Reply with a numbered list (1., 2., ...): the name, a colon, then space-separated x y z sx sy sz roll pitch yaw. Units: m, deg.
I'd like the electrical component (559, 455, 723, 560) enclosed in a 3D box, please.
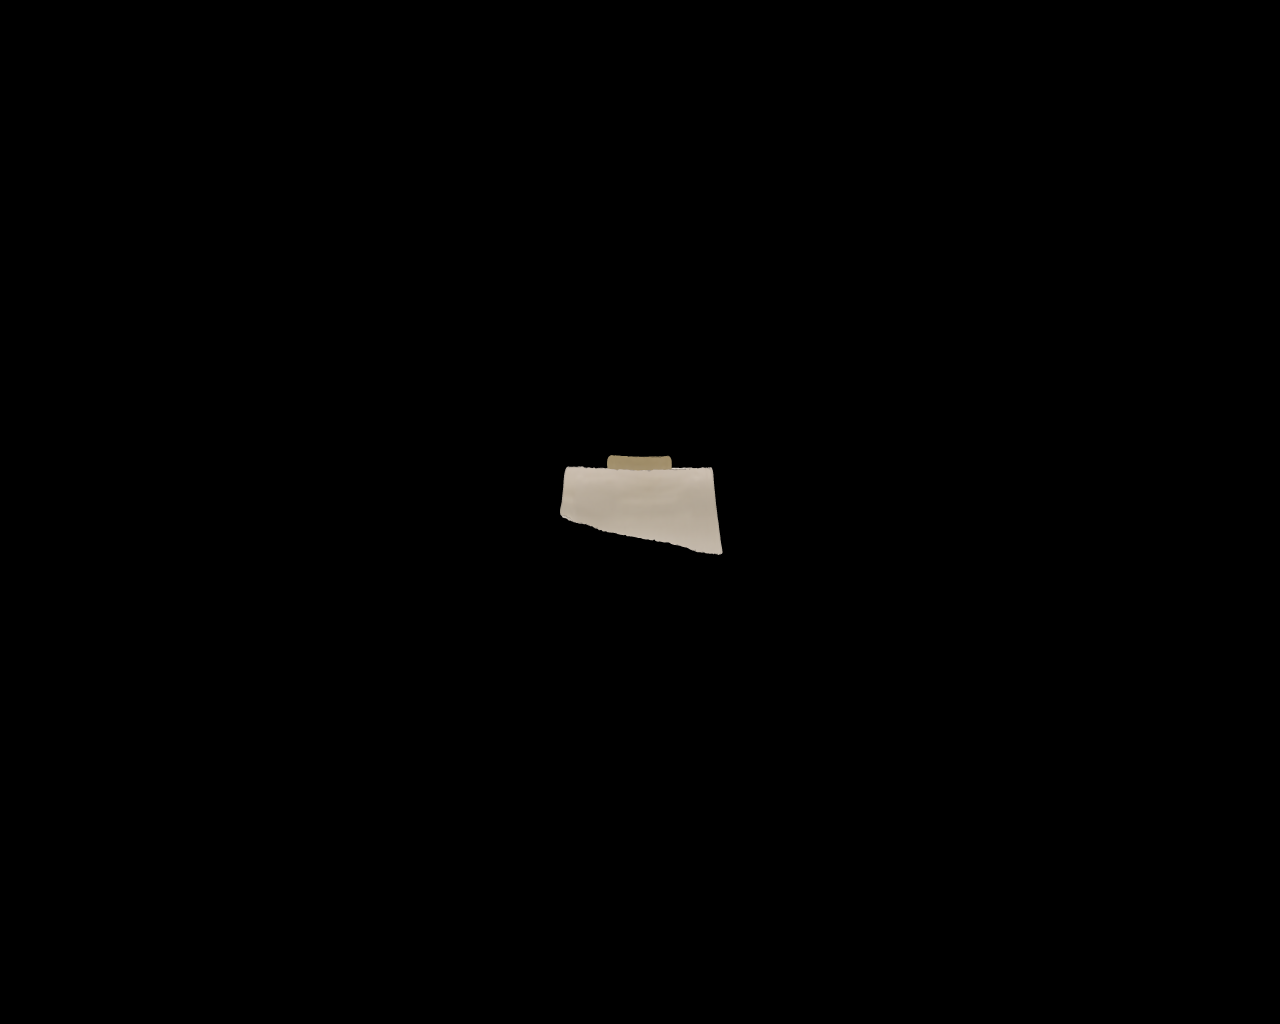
1. electrical component: 0.001 -0.003 0.650 0.099 0.064 0.099 0 2 0
